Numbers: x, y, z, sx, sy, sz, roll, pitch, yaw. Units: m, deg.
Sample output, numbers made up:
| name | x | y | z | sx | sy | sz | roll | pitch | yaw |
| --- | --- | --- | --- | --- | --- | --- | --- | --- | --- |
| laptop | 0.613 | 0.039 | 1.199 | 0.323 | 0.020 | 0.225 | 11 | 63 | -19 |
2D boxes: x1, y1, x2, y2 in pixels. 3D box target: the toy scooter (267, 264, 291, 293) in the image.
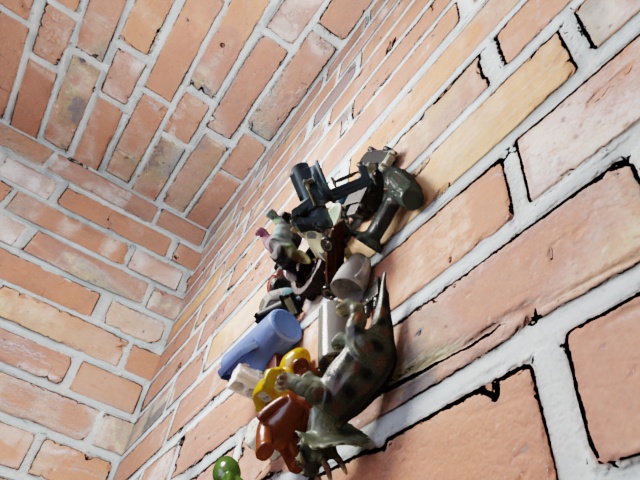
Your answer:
| name | x | y | z | sx | sy | sz | roll | pitch | yaw |
| --- | --- | --- | --- | --- | --- | --- | --- | --- | --- |
| toy scooter | -0.125 | 0.118 | 1.752 | 0.135 | 0.075 | 0.184 | -23 | 38 | 62 |

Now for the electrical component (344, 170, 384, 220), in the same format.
| name | x | y | z | sx | sy | sz | roll | pitch | yaw |
| --- | --- | --- | --- | --- | --- | --- | --- | --- | --- |
| electrical component | 0.123 | -0.118 | 1.466 | 0.134 | 0.058 | 0.115 | -65 | 16 | -14 |

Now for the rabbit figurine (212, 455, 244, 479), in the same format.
| name | x | y | z | sx | sy | sz | roll | pitch | yaw |
| --- | --- | --- | --- | --- | --- | --- | --- | --- | --- |
| rabbit figurine | -0.236 | 0.589 | 1.255 | 0.159 | 0.121 | 0.170 | -27 | 40 | 49 |

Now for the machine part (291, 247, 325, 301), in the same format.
| name | x | y | z | sx | sy | sz | roll | pitch | yaw |
| --- | --- | --- | --- | --- | --- | --- | --- | --- | --- |
| machine part | -0.015 | 0.088 | 1.530 | 0.179 | 0.056 | 0.179 | -51 | 21 | 29 |

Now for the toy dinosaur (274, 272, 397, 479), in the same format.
| name | x | y | z | sx | sy | sz | roll | pitch | yaw |
| --- | --- | --- | --- | --- | --- | --- | --- | --- | --- |
| toy dinosaur | 0.064 | 0.242 | 0.979 | 0.192 | 0.131 | 0.405 | 30 | 76 | 32 |

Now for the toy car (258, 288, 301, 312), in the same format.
| name | x | y | z | sx | sy | sz | roll | pitch | yaw |
| --- | --- | --- | --- | --- | --- | --- | --- | --- | --- |
| toy car | -0.130 | 0.203 | 1.589 | 0.161 | 0.103 | 0.109 | -59 | 17 | 0 |

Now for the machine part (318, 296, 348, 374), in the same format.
| name | x | y | z | sx | sy | sz | roll | pitch | yaw |
| --- | --- | --- | --- | --- | --- | --- | --- | --- | --- |
| machine part | 0.033 | 0.213 | 1.173 | 0.079 | 0.079 | 0.243 | -51 | 20 | 27 |

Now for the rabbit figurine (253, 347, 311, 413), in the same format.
| name | x | y | z | sx | sy | sz | roll | pitch | yaw |
| --- | --- | --- | --- | --- | --- | --- | --- | --- | --- |
| rabbit figurine | -0.077 | 0.336 | 1.275 | 0.173 | 0.122 | 0.162 | -58 | 2 | -41 |

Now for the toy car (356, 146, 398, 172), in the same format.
| name | x | y | z | sx | sy | sz | roll | pitch | yaw |
| --- | --- | --- | --- | --- | --- | --- | --- | --- | --- |
| toy car | 0.163 | -0.224 | 1.525 | 0.073 | 0.056 | 0.202 | -55 | 19 | -2 |

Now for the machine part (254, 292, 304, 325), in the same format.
| name | x | y | z | sx | sy | sz | roll | pitch | yaw |
| --- | --- | --- | --- | --- | --- | --- | --- | --- | --- |
| machine part | -0.122 | 0.202 | 1.520 | 0.139 | 0.084 | 0.039 | -27 | 14 | 8 |

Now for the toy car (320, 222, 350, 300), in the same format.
| name | x | y | z | sx | sy | sz | roll | pitch | yaw |
| --- | --- | --- | --- | --- | --- | --- | --- | --- | --- |
| toy car | 0.033 | 0.050 | 1.291 | 0.089 | 0.053 | 0.201 | -40 | -43 | -46 |

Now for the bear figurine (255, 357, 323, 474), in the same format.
| name | x | y | z | sx | sy | sz | roll | pitch | yaw |
| --- | --- | --- | --- | --- | --- | --- | --- | --- | --- |
| bear figurine | -0.046 | 0.356 | 1.113 | 0.196 | 0.120 | 0.132 | -53 | 22 | 7 |

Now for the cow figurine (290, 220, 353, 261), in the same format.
| name | x | y | z | sx | sy | sz | roll | pitch | yaw |
| --- | --- | --- | --- | --- | --- | --- | --- | --- | --- |
| cow figurine | -0.003 | -0.004 | 1.410 | 0.085 | 0.127 | 0.195 | -40 | 41 | -11 |

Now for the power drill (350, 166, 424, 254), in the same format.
| name | x | y | z | sx | sy | sz | roll | pitch | yaw |
| --- | --- | --- | --- | --- | --- | --- | --- | --- | --- |
| power drill | 0.157 | -0.077 | 1.297 | 0.207 | 0.086 | 0.232 | -52 | 20 | 4 |

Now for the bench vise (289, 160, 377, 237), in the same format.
| name | x | y | z | sx | sy | sz | roll | pitch | yaw |
| --- | --- | --- | --- | --- | --- | --- | --- | --- | --- |
| bench vise | 0.033 | -0.120 | 1.349 | 0.241 | 0.128 | 0.224 | -23 | 58 | 3 |

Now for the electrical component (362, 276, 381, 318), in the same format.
| name | x | y | z | sx | sy | sz | roll | pitch | yaw |
| --- | --- | --- | --- | --- | --- | --- | --- | --- | --- |
| electrical component | 0.116 | 0.123 | 1.173 | 0.063 | 0.021 | 0.094 | -48 | 22 | 36 |

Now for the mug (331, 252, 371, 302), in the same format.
| name | x | y | z | sx | sy | sz | roll | pitch | yaw |
| --- | --- | --- | --- | --- | --- | --- | --- | --- | --- |
| mug | 0.082 | 0.074 | 1.243 | 0.109 | 0.081 | 0.107 | -59 | 4 | 46 |

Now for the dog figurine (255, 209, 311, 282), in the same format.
| name | x | y | z | sx | sy | sz | roll | pitch | yaw |
| --- | --- | --- | --- | --- | --- | --- | --- | --- | --- |
| dog figurine | -0.088 | 0.021 | 1.585 | 0.108 | 0.191 | 0.219 | -51 | 56 | 21 |

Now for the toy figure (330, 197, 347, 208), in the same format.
| name | x | y | z | sx | sy | sz | roll | pitch | yaw |
| --- | --- | --- | --- | --- | --- | --- | --- | --- | --- |
| toy figure | 0.047 | -0.072 | 1.608 | 0.154 | 0.058 | 0.064 | -60 | -22 | 6 |
